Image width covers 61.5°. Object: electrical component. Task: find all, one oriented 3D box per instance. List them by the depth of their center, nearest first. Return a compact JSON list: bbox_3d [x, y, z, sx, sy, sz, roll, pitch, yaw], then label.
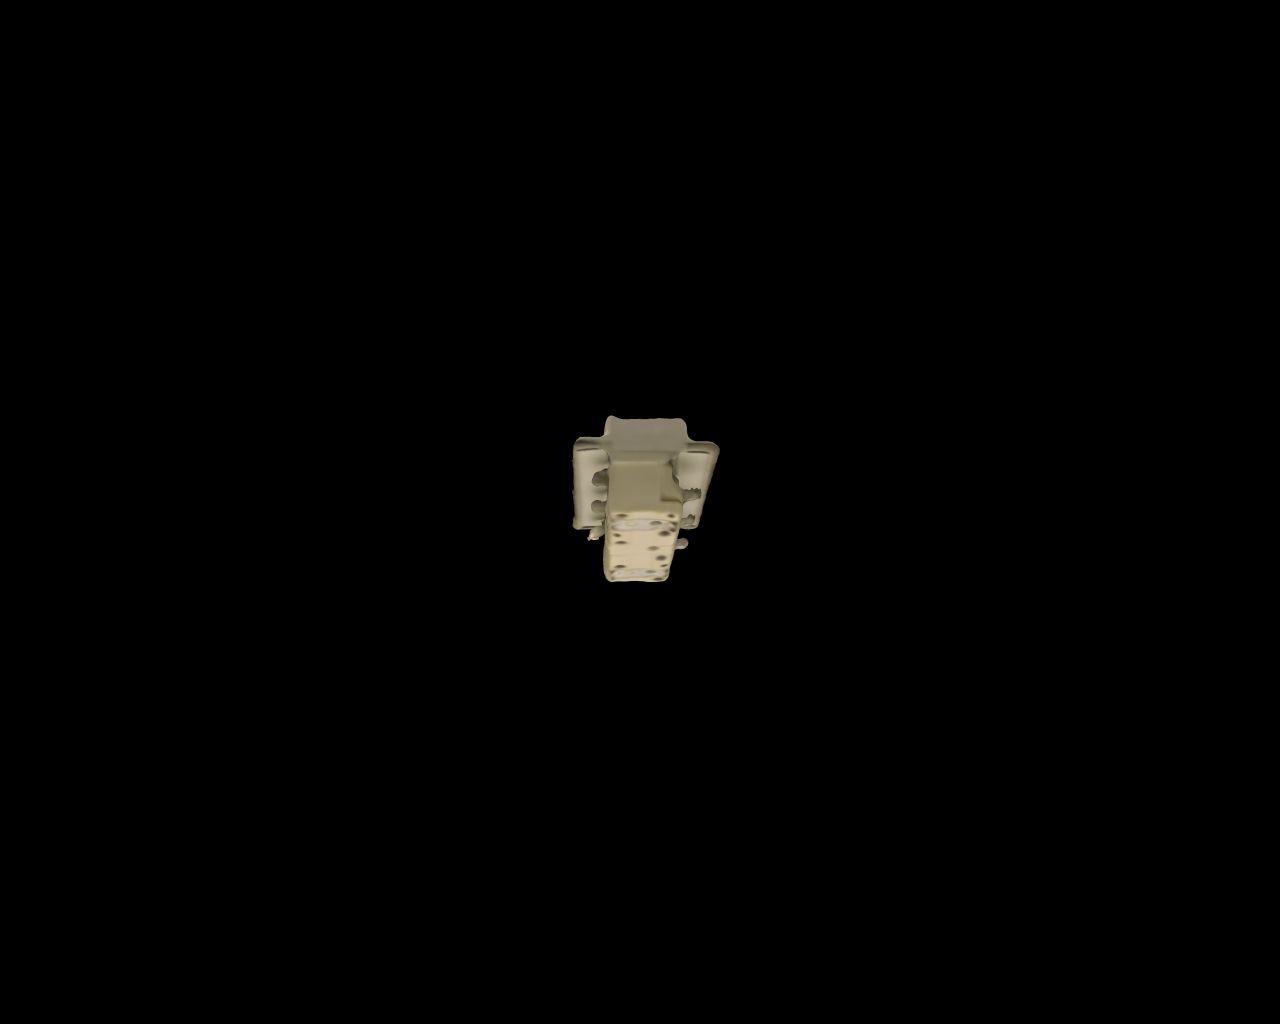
[{"bbox_3d":[0.001,-0.003,0.650,0.079,0.063,0.121,1,-23,-3],"label":"electrical component"}]
